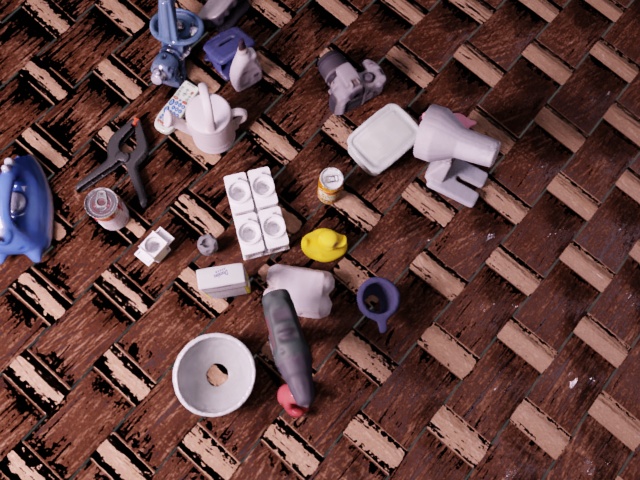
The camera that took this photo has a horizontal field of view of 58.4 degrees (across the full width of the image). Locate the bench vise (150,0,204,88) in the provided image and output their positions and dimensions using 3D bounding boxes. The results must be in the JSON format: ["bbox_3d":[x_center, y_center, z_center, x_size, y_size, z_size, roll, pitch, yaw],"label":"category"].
[{"bbox_3d":[-0.325,-0.458,1.286,0.121,0.219,0.207,-1,76,-4],"label":"bench vise"}]

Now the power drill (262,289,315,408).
[{"bbox_3d":[-0.059,0.217,1.141,0.075,0.208,0.229,-17,77,-8],"label":"power drill"}]

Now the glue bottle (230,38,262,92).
[{"bbox_3d":[-0.172,-0.407,1.309,0.078,0.173,0.037,-33,80,-11],"label":"glue bottle"}]

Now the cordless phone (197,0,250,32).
[{"bbox_3d":[-0.232,-0.592,1.345,0.094,0.185,0.148,29,76,4],"label":"cordless phone"}]

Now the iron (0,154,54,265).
[{"bbox_3d":[-0.646,-0.084,1.209,0.118,0.141,0.258,-4,76,-5],"label":"iron"}]

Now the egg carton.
[{"bbox_3d":[-0.045,0.112,1.240,0.150,0.069,0.107,8,75,-2],"label":"egg carton"}]

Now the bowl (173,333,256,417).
[{"bbox_3d":[-0.214,0.278,1.183,0.167,0.074,0.167,1,76,-4],"label":"bowl"}]

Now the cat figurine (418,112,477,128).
[{"bbox_3d":[0.291,-0.266,1.336,0.128,0.117,0.067,21,75,2],"label":"cat figurine"}]

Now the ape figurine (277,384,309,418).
[{"bbox_3d":[-0.050,0.322,1.175,0.076,0.092,0.078,26,75,3],"label":"ape figurine"}]

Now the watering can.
[{"bbox_3d":[-0.250,-0.268,1.257,0.173,0.194,0.101,-31,80,-11],"label":"watering can"}]

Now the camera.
[{"bbox_3d":[0.067,-0.393,1.360,0.143,0.101,0.137,-30,80,-11],"label":"camera"}]

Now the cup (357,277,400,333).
[{"bbox_3d":[0.122,0.145,1.231,0.092,0.095,0.118,-8,76,-6],"label":"cup"}]

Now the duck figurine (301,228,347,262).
[{"bbox_3d":[0.012,0.005,1.263,0.104,0.086,0.077,1,76,-4],"label":"duck figurine"}]

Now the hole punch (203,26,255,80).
[{"bbox_3d":[-0.217,-0.454,1.360,0.109,0.091,0.101,-37,81,-12],"label":"hole punch"}]

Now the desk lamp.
[{"bbox_3d":[0.298,-0.189,1.267,0.203,0.213,0.118,27,76,3],"label":"desk lamp"}]
